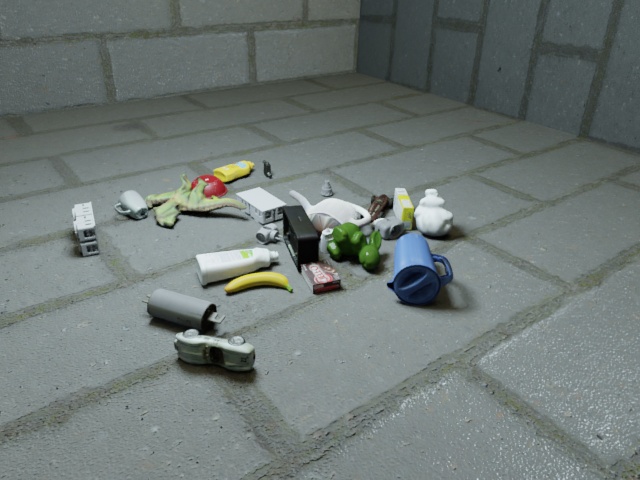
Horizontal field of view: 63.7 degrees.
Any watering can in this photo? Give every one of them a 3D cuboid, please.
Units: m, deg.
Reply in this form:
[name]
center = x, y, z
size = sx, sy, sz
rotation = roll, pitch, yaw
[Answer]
[watering can]
center = 0.006, -0.093, 1.842
size = 0.349, 0.102, 0.228
rotation = 15, 32, 20

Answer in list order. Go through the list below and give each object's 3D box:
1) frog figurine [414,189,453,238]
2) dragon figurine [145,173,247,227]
[frog figurine]
center = 0.403, -0.094, 1.813
size = 0.138, 0.156, 0.125
rotation = 17, 33, 26
[dragon figurine]
center = -0.492, -0.119, 1.903
size = 0.413, 0.119, 0.247
rotation = 19, 50, 32
